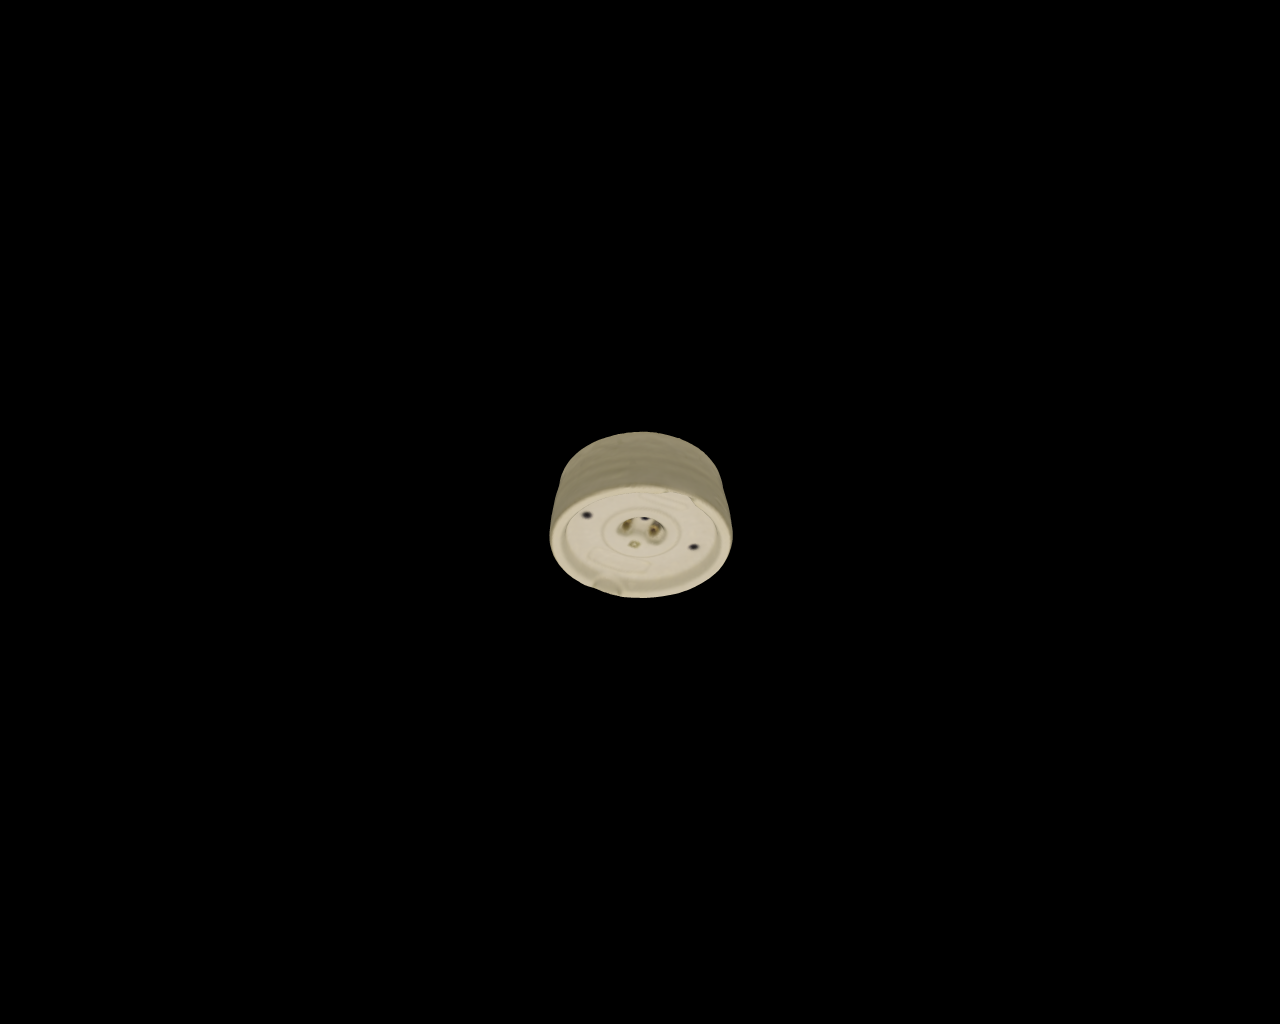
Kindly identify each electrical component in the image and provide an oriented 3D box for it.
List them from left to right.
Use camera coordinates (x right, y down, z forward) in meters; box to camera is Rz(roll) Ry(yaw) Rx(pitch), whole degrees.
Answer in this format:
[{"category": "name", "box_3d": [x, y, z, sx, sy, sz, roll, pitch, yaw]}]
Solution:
[{"category": "electrical component", "box_3d": [0.001, -0.003, 0.650, 0.108, 0.060, 0.108, 0, -40, 0]}]
